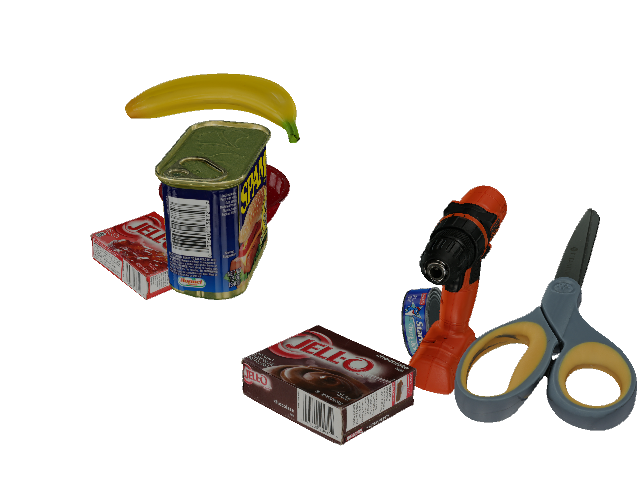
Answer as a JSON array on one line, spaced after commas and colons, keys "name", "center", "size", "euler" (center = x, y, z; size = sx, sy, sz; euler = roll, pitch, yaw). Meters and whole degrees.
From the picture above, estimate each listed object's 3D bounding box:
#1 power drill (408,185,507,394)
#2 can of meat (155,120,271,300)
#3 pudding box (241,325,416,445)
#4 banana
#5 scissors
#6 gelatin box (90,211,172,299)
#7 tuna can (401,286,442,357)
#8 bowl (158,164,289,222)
[{"name": "power drill", "center": [0.129, 0.054, 1.049], "size": [0.057, 0.188, 0.184], "euler": [19, 29, 18]}, {"name": "can of meat", "center": [-0.067, -0.021, 0.696], "size": [0.057, 0.084, 0.102], "euler": [5, 27, 9]}, {"name": "pudding box", "center": [0.006, 0.113, 0.857], "size": [0.114, 0.039, 0.089], "euler": [23, 31, 39]}, {"name": "banana", "center": [-0.105, -0.145, 1.105], "size": [0.198, 0.037, 0.069], "euler": [9, 47, 19]}, {"name": "scissors", "center": [0.145, 0.039, 0.572], "size": [0.096, 0.016, 0.201], "euler": [19, 39, 33]}, {"name": "gelatin box", "center": [-0.155, 0.011, 0.975], "size": [0.073, 0.030, 0.089], "euler": [-23, 41, -38]}, {"name": "tuna can", "center": [0.124, 0.099, 1.262], "size": [0.034, 0.086, 0.086], "euler": [-6, -2, 22]}, {"name": "bowl", "center": [-0.119, -0.044, 1.328], "size": [0.162, 0.055, 0.162], "euler": [0, 30, 0]}]
